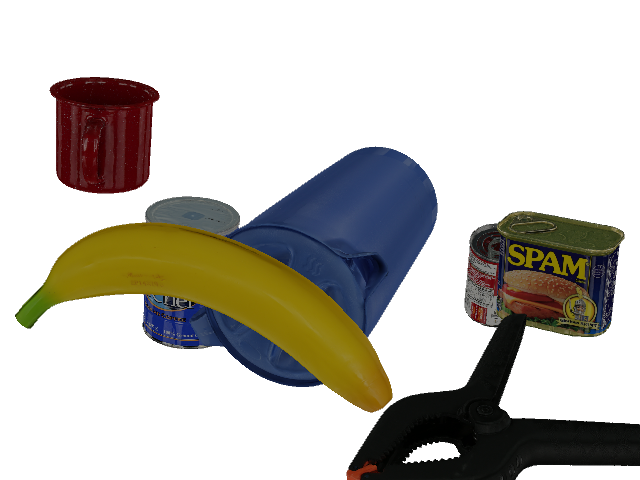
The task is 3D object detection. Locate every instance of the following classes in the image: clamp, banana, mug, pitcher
[{"bbox_3d":[0.103,0.115,0.686,0.209,0.036,0.165,-14,33,-20],"label":"clamp"},{"bbox_3d":[-0.054,0.031,0.547,0.198,0.070,0.037,13,11,5],"label":"banana"},{"bbox_3d":[-0.189,-0.087,0.923,0.093,0.081,0.117,4,23,-5],"label":"mug"},{"bbox_3d":[0.005,0.010,0.886,0.149,0.145,0.242,22,29,14],"label":"pitcher"}]

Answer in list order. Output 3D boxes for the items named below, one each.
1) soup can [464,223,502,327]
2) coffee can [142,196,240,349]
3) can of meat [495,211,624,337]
[{"bbox_3d":[0.202,0.041,1.227,0.068,0.102,0.068,-1,39,0],"label":"soup can"},{"bbox_3d":[-0.144,0.035,1.186,0.103,0.140,0.103,5,24,-2],"label":"coffee can"},{"bbox_3d":[0.200,0.029,0.905,0.102,0.084,0.057,13,26,29],"label":"can of meat"}]
